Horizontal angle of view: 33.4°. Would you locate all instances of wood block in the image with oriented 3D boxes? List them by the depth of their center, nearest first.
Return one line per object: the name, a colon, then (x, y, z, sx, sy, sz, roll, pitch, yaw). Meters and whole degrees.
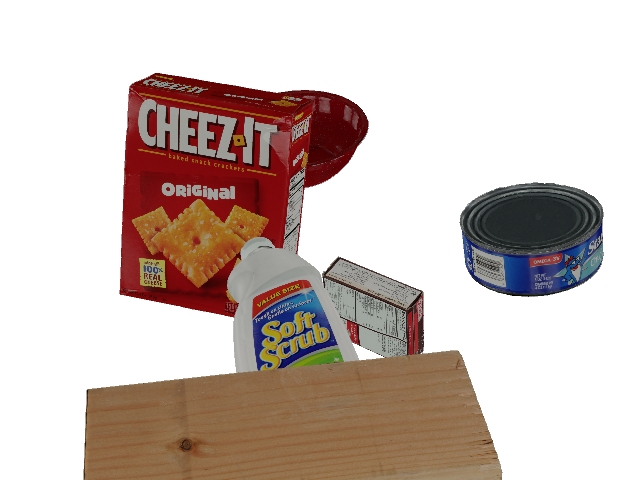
wood block: (-0.018, 0.129, 0.576, 0.206, 0.090, 0.091, -5, 39, -6)

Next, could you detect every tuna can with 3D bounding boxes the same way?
tuna can: (0.130, -0.001, 0.655, 0.086, 0.034, 0.086, -8, 29, 4)

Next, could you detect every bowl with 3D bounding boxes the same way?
bowl: (-0.026, -0.107, 1.206, 0.162, 0.055, 0.162, -3, 38, 2)

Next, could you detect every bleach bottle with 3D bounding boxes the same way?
bleach bottle: (-0.028, 0.086, 0.829, 0.102, 0.068, 0.251, -14, 41, -10)

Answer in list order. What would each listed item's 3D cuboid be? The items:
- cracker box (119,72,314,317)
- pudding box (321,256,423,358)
cracker box: (-0.103, -0.038, 1.020, 0.164, 0.214, 0.072, 11, 22, 12)
pudding box: (0.058, 0.078, 1.165, 0.114, 0.090, 0.039, 21, 46, 27)
